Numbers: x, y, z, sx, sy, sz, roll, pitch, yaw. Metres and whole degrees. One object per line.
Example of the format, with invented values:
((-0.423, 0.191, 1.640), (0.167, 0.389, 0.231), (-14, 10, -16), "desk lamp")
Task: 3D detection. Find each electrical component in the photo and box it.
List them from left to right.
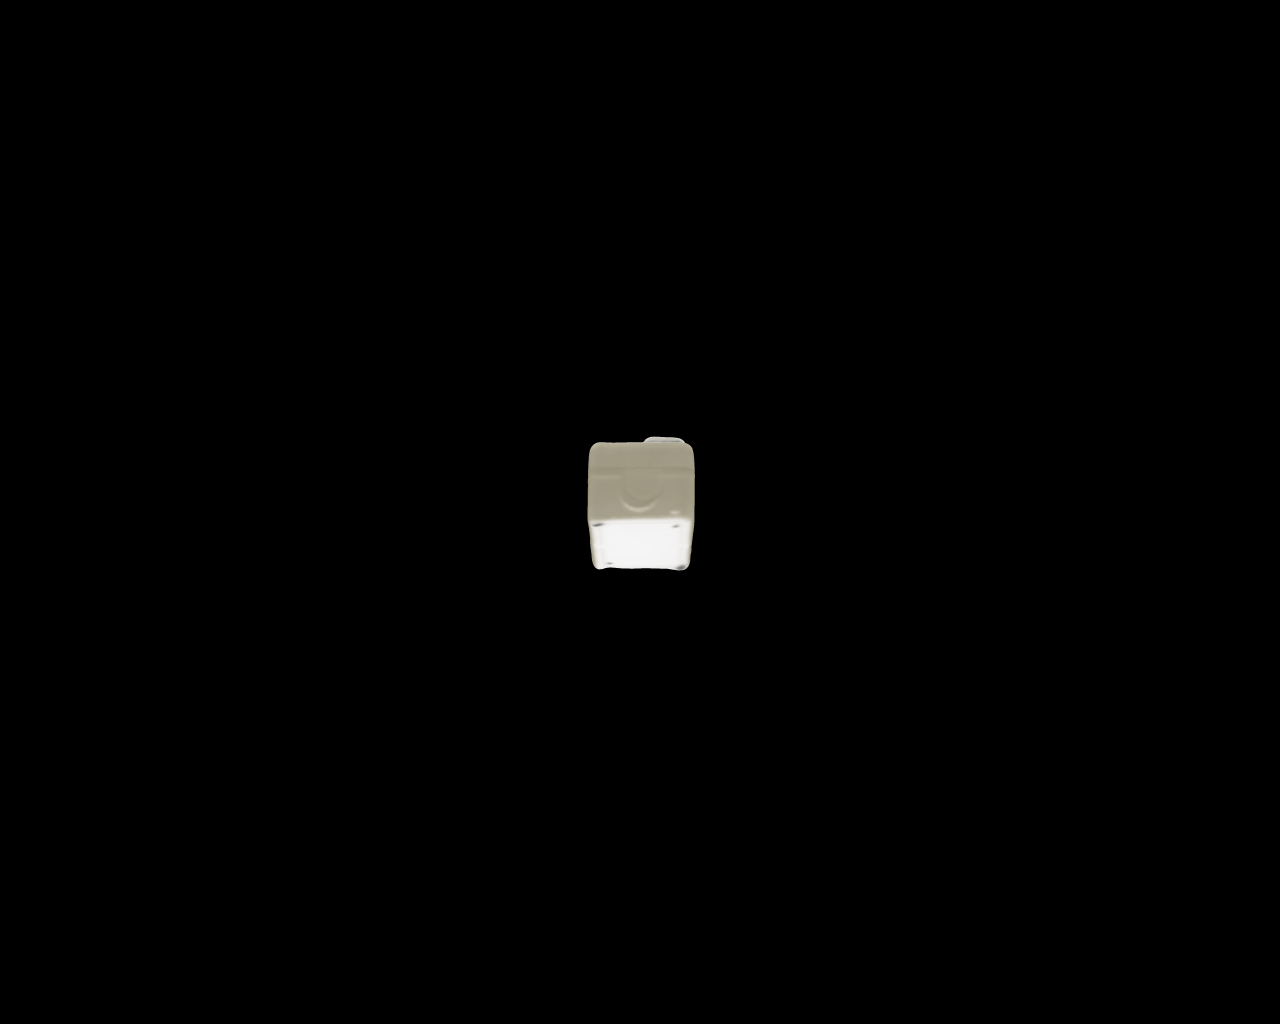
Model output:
((0.001, -0.003, 0.650), (0.062, 0.061, 0.096), (0, -25, 0), "electrical component")
